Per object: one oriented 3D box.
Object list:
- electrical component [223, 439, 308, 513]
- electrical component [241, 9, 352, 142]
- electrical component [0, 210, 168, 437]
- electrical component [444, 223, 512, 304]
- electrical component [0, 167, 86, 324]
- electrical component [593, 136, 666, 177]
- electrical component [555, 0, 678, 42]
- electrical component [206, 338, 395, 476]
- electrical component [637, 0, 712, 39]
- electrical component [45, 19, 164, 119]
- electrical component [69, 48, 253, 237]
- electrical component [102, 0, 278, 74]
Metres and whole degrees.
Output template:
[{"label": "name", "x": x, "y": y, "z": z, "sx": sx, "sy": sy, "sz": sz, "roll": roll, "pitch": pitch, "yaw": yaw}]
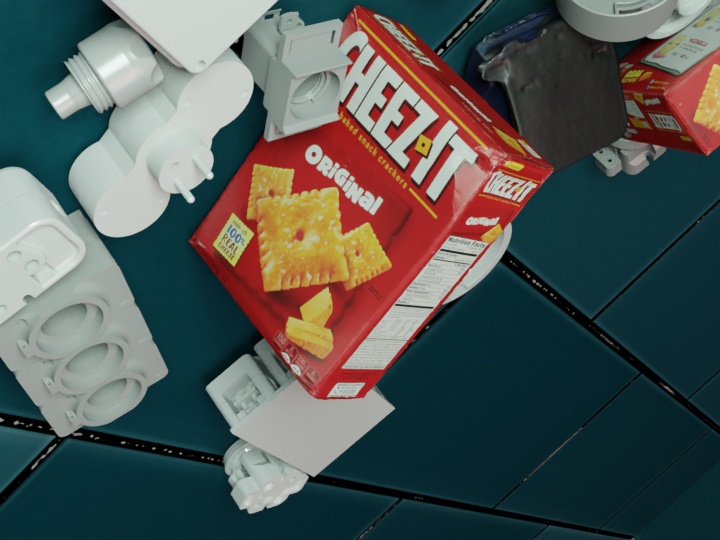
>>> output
[{"label": "electrical component", "x": -0.098, "y": 0.196, "z": 1.056, "sx": 0.078, "sy": 0.057, "sz": 0.058, "roll": -8, "pitch": 138, "yaw": -43}, {"label": "electrical component", "x": -0.043, "y": -0.125, "z": 0.672, "sx": 0.042, "sy": 0.063, "sz": 0.081, "roll": -20, "pitch": 145, "yaw": -31}, {"label": "electrical component", "x": -0.195, "y": 0.044, "z": 0.732, "sx": 0.089, "sy": 0.061, "sz": 0.150, "roll": -31, "pitch": 150, "yaw": -15}, {"label": "electrical component", "x": 0.071, "y": -0.027, "z": 0.939, "sx": 0.108, "sy": 0.060, "sz": 0.108, "roll": -28, "pitch": 149, "yaw": -19}, {"label": "electrical component", "x": -0.219, "y": -0.012, "z": 0.631, "sx": 0.095, "sy": 0.059, "sz": 0.053, "roll": -38, "pitch": 151, "yaw": -3}, {"label": "electrical component", "x": 0.255, "y": -0.130, "z": 1.009, "sx": 0.078, "sy": 0.058, "sz": 0.057, "roll": -39, "pitch": 153, "yaw": -1}, {"label": "electrical component", "x": 0.188, "y": -0.217, "z": 0.776, "sx": 0.099, "sy": 0.099, "sz": 0.064, "roll": -34, "pitch": 156, "yaw": -10}, {"label": "electrical component", "x": -0.053, "y": 0.116, "z": 0.995, "sx": 0.105, "sy": 0.060, "sz": 0.186, "roll": -40, "pitch": 151, "yaw": 1}, {"label": "electrical component", "x": 0.249, "y": -0.235, "z": 0.854, "sx": 0.108, "sy": 0.060, "sz": 0.108, "roll": -29, "pitch": 149, "yaw": -19}, {"label": "electrical component", "x": -0.145, "y": -0.108, "z": 0.600, "sx": 0.062, "sy": 0.043, "sz": 0.043, "roll": -34, "pitch": 150, "yaw": -6}, {"label": "electrical component", "x": -0.114, "y": -0.072, "z": 0.653, "sx": 0.138, "sy": 0.073, "sz": 0.052, "roll": -49, "pitch": 149, "yaw": 16}, {"label": "electrical component", "x": -0.100, "y": -0.164, "z": 0.559, "sx": 0.078, "sy": 0.057, "sz": 0.113, "roll": -42, "pitch": 151, "yaw": 5}]
